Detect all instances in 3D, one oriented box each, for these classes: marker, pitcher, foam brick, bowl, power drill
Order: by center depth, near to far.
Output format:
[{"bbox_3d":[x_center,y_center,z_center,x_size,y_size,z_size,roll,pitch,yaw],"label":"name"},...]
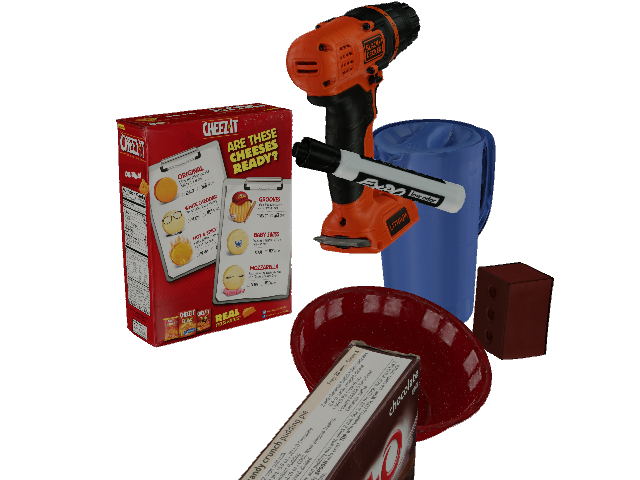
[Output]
[{"bbox_3d":[0.037,-0.041,0.663,0.121,0.020,0.020,15,-7,-26],"label":"marker"},{"bbox_3d":[0.051,0.108,0.846,0.162,0.055,0.162,9,36,-7],"label":"bowl"},{"bbox_3d":[0.039,-0.095,0.874,0.057,0.188,0.184,3,22,31],"label":"power drill"},{"bbox_3d":[0.178,0.065,0.995,0.051,0.078,0.053,-7,19,-26],"label":"foam brick"},{"bbox_3d":[0.138,-0.021,1.289,0.149,0.243,0.145,-1,24,7],"label":"pitcher"}]

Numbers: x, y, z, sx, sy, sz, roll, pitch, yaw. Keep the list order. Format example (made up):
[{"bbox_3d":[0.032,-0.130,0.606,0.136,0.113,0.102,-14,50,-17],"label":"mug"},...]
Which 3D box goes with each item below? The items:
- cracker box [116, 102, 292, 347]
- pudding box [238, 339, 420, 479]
[{"bbox_3d":[-0.111,-0.019,1.046,0.163,0.214,0.072,-12,20,-36],"label":"cracker box"},{"bbox_3d":[0.006,0.110,0.461,0.039,0.090,0.113,14,33,21],"label":"pudding box"}]
